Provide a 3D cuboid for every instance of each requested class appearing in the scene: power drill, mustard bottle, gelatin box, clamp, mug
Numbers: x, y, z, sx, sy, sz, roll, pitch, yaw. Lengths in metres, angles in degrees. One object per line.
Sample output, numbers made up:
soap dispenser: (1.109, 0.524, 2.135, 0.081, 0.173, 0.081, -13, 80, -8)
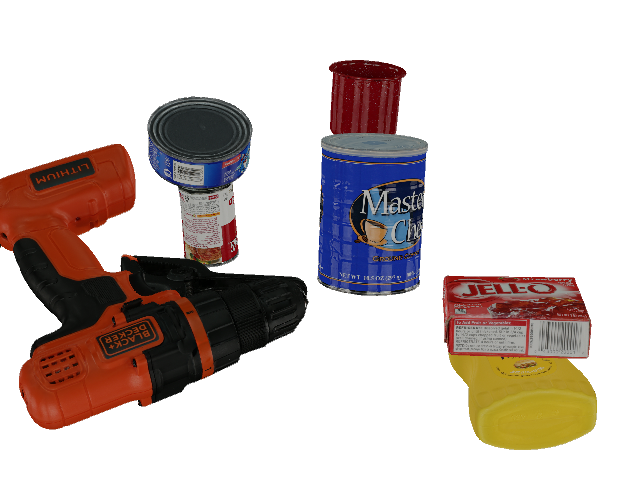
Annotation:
power drill: (-0.124, 0.019, 0.693, 0.184, 0.057, 0.188, -19, 51, -22)
mustard bottle: (0.159, 0.097, 0.899, 0.096, 0.058, 0.191, -8, 26, -2)
gelatin box: (0.124, 0.047, 0.687, 0.089, 0.030, 0.073, 1, 19, 5)
clamp: (-0.142, 0.051, 1.081, 0.210, 0.036, 0.164, 12, 21, 36)
mug: (0.061, -0.171, 1.300, 0.093, 0.081, 0.117, 17, 26, 30)

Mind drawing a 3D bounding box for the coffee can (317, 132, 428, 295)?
coffee can: (0.050, -0.028, 1.040, 0.103, 0.140, 0.103, 2, 15, -1)

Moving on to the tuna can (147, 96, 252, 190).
tuna can: (-0.100, -0.081, 0.885, 0.086, 0.034, 0.086, 4, 43, -4)

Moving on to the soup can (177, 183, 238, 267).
soup can: (-0.137, -0.028, 1.302, 0.068, 0.102, 0.068, -2, 27, 1)
